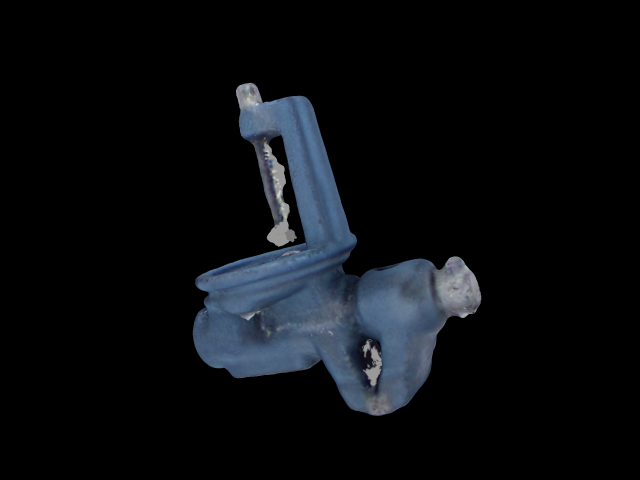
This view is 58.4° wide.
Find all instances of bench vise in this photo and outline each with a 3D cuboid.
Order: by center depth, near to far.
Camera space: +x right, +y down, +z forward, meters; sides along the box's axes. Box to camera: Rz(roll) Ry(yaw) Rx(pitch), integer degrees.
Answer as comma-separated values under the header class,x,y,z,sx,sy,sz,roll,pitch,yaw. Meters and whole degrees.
class,x,y,z,sx,sy,sz,roll,pitch,yaw
bench vise,0.005,-0.001,0.412,0.207,0.220,0.121,1,10,7
